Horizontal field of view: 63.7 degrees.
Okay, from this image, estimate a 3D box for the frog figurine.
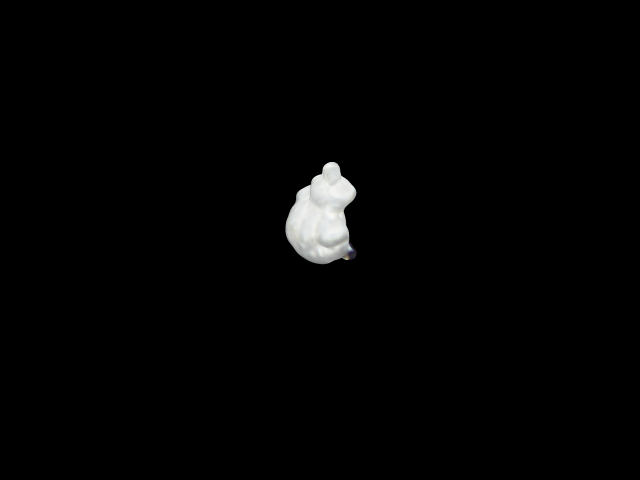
[{"bbox_3d":[0.003,-0.043,0.850,0.123,0.140,0.155,-12,-38,-9],"label":"frog figurine"}]
